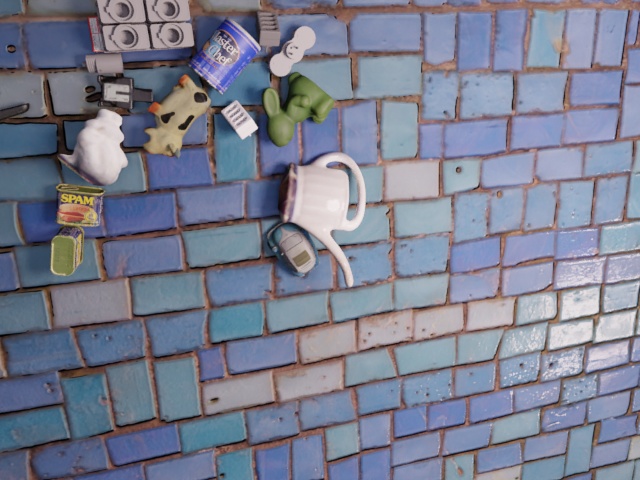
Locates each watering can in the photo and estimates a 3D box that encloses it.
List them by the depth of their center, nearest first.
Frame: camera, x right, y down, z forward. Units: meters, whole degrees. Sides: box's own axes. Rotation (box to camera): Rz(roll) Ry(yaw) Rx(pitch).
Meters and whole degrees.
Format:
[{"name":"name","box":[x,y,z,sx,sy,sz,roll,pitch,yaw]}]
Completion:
[{"name":"watering can","box":[0.004,-0.065,1.289,0.224,0.102,0.352,7,73,-10]}]

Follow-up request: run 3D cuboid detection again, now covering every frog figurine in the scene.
[{"name":"frog figurine","box":[-0.486,-0.206,1.160,0.160,0.124,0.135,-52,144,-6]}]
